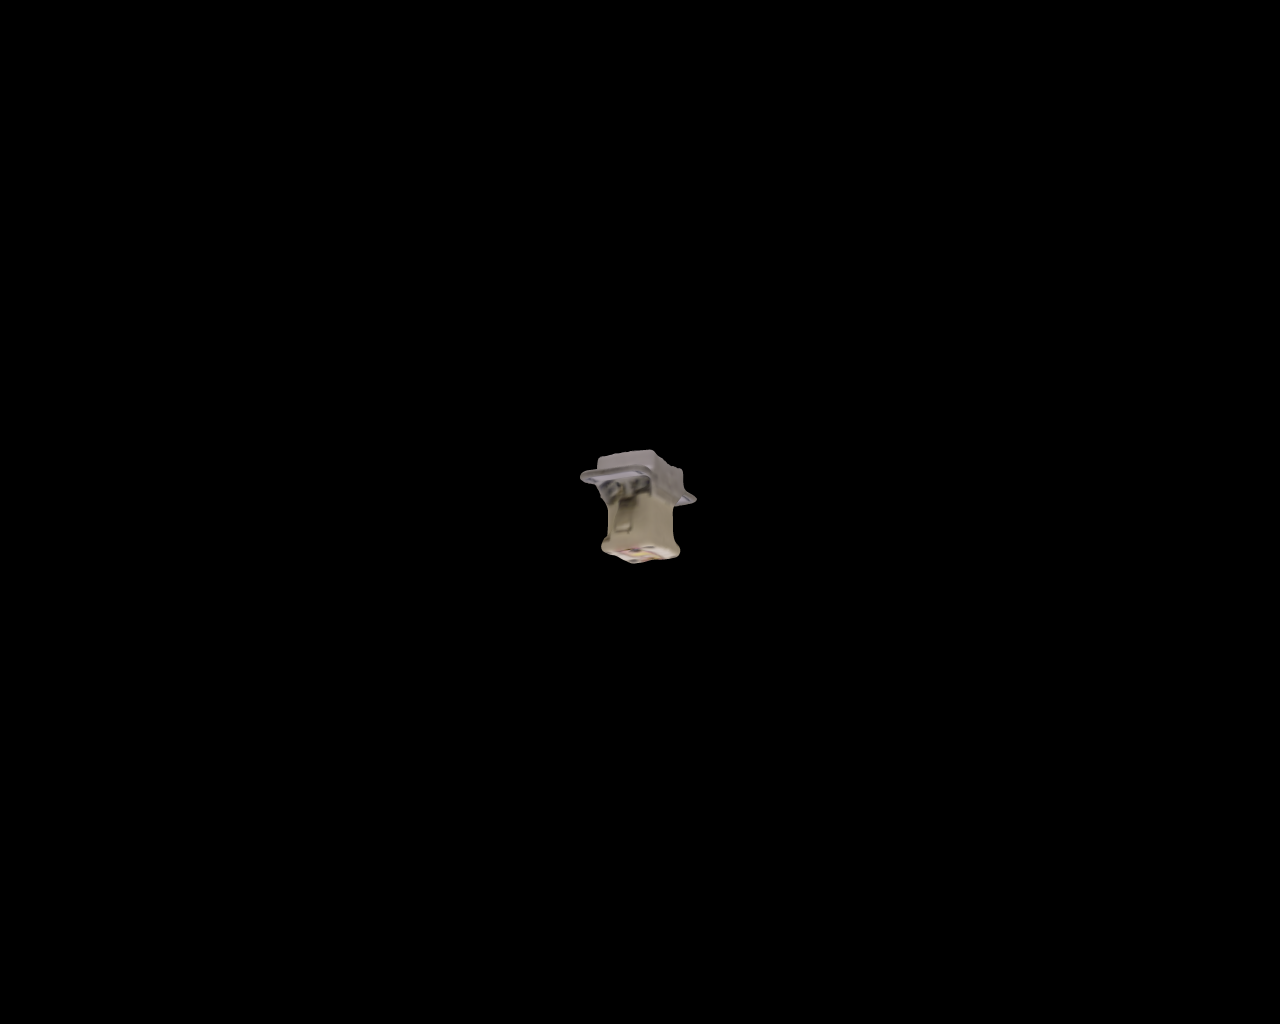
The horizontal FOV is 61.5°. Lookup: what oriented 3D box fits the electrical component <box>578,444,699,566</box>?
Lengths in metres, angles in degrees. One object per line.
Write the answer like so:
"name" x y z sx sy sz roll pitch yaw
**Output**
"electrical component" 0.001 -0.003 0.650 0.042 0.064 0.081 -8 -18 27
